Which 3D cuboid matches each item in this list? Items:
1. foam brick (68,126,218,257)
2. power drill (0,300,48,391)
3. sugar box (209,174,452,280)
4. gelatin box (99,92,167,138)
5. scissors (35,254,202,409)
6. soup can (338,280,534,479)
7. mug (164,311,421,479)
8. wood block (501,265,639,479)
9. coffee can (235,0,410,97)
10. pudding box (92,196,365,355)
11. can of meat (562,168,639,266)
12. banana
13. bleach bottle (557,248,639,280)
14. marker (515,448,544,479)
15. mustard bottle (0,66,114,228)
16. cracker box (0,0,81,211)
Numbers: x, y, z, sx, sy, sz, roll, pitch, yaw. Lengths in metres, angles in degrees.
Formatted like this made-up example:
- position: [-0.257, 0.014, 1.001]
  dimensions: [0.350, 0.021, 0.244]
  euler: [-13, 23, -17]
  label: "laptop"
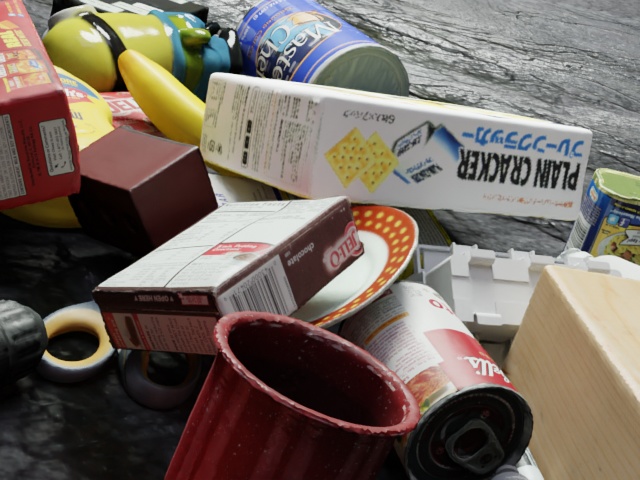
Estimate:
- position: [-0.105, -0.027, 0.623]
  dimensions: [0.078, 0.053, 0.051]
  euler: [17, 45, 42]
  label: "foam brick"
- position: [-0.136, 0.093, 0.422]
  dimensions: [0.188, 0.057, 0.184]
  euler: [27, 27, 26]
  label: "power drill"
- position: [-0.005, 0.001, 0.696]
  dimensions: [0.176, 0.048, 0.093]
  euler: [4, 27, -15]
  label: "sugar box"
- position: [-0.136, -0.088, 0.819]
  dimensions: [0.089, 0.030, 0.073]
  euler: [-9, 35, -43]
  label: "gelatin box"
- position: [-0.120, 0.029, 0.604]
  dimensions: [0.096, 0.016, 0.202]
  euler: [3, 28, -23]
  label: "scissors"
- position: [0.056, 0.074, 0.552]
  dimensions: [0.068, 0.068, 0.102]
  euler: [4, 27, -23]
  label: "soup can"
- position: [-0.011, 0.087, 0.461]
  dimensions: [0.093, 0.081, 0.117]
  euler: [31, 17, 22]
  label: "mug"
- position: [0.170, 0.107, 0.526]
  dimensions: [0.090, 0.091, 0.206]
  euler: [9, 26, -15]
  label: "wood block"
- position: [-0.003, -0.145, 0.927]
  dimensions: [0.102, 0.103, 0.140]
  euler: [-2, 30, -33]
  label: "coffee can"
- position: [-0.045, 0.016, 0.545]
  dimensions: [0.090, 0.039, 0.113]
  euler: [-2, 22, 39]
  label: "pudding box"
- position: [0.235, 0.002, 0.786]
  dimensions: [0.102, 0.084, 0.057]
  euler: [14, 26, -5]
  label: "can of meat"
- position: [-0.065, -0.075, 0.790]
  dimensions: [0.197, 0.037, 0.069]
  euler: [25, 36, -16]
  label: "banana"
- position: [0.224, 0.075, 0.659]
  dimensions: [0.102, 0.068, 0.251]
  euler: [0, 27, -30]
  label: "bleach bottle"
- position: [0.101, 0.113, 0.558]
  dimensions: [0.020, 0.020, 0.121]
  euler: [8, 26, -16]
  label: "marker"
- position: [-0.188, -0.077, 0.733]
  dimensions: [0.096, 0.058, 0.192]
  euler: [-3, 30, -24]
  label: "mustard bottle"
- position: [-0.253, -0.063, 0.591]
  dimensions: [0.213, 0.072, 0.164]
  euler: [-15, 34, -17]
  label: "cracker box"
